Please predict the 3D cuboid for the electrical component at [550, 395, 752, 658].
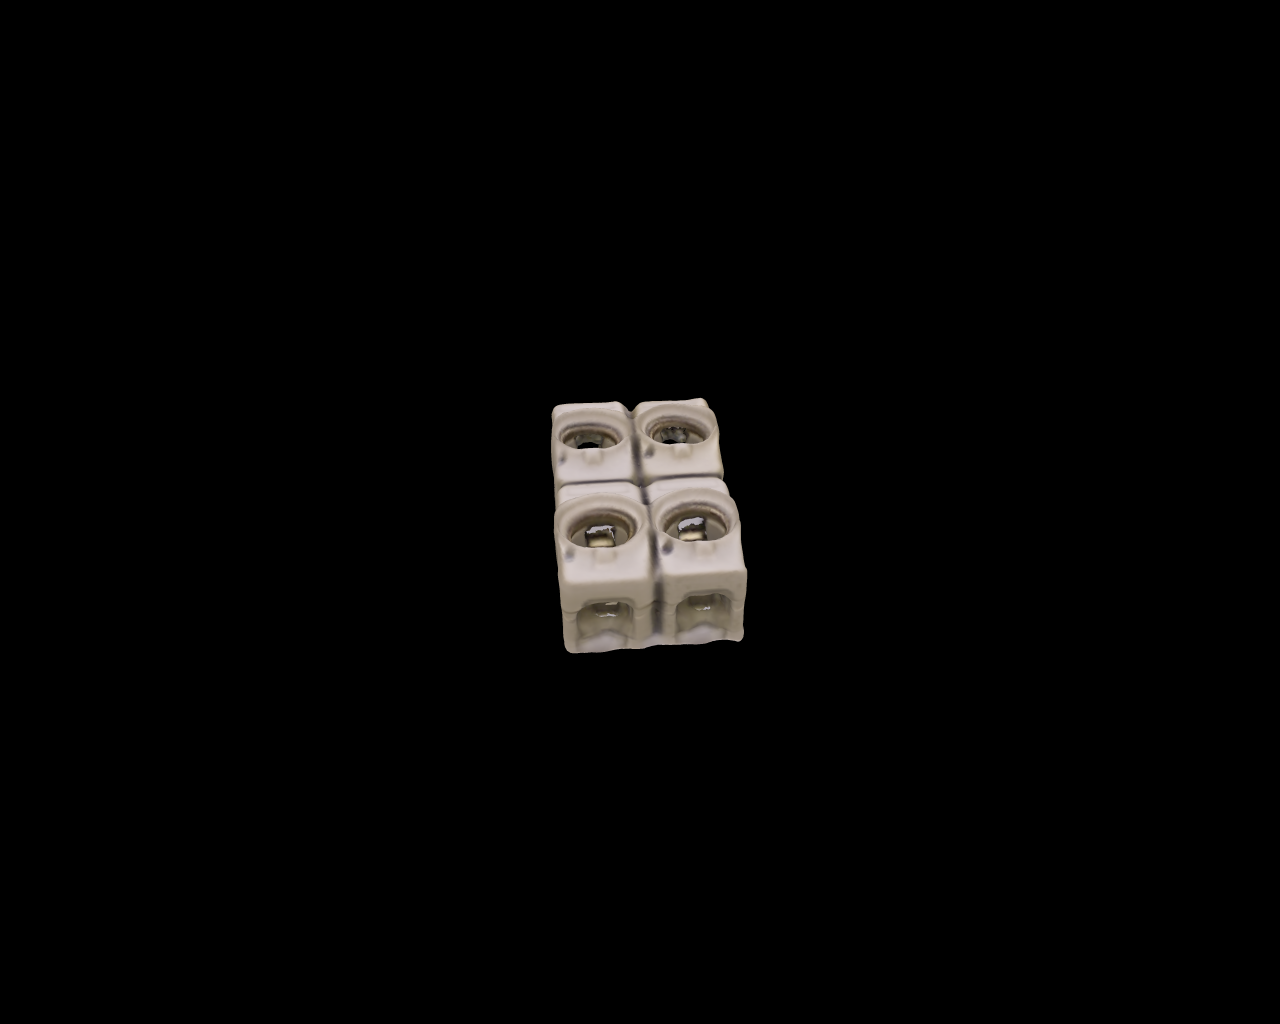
[{"bbox_3d":[0.001,-0.003,0.650,0.105,0.060,0.186,-3,37,-4],"label":"electrical component"}]
